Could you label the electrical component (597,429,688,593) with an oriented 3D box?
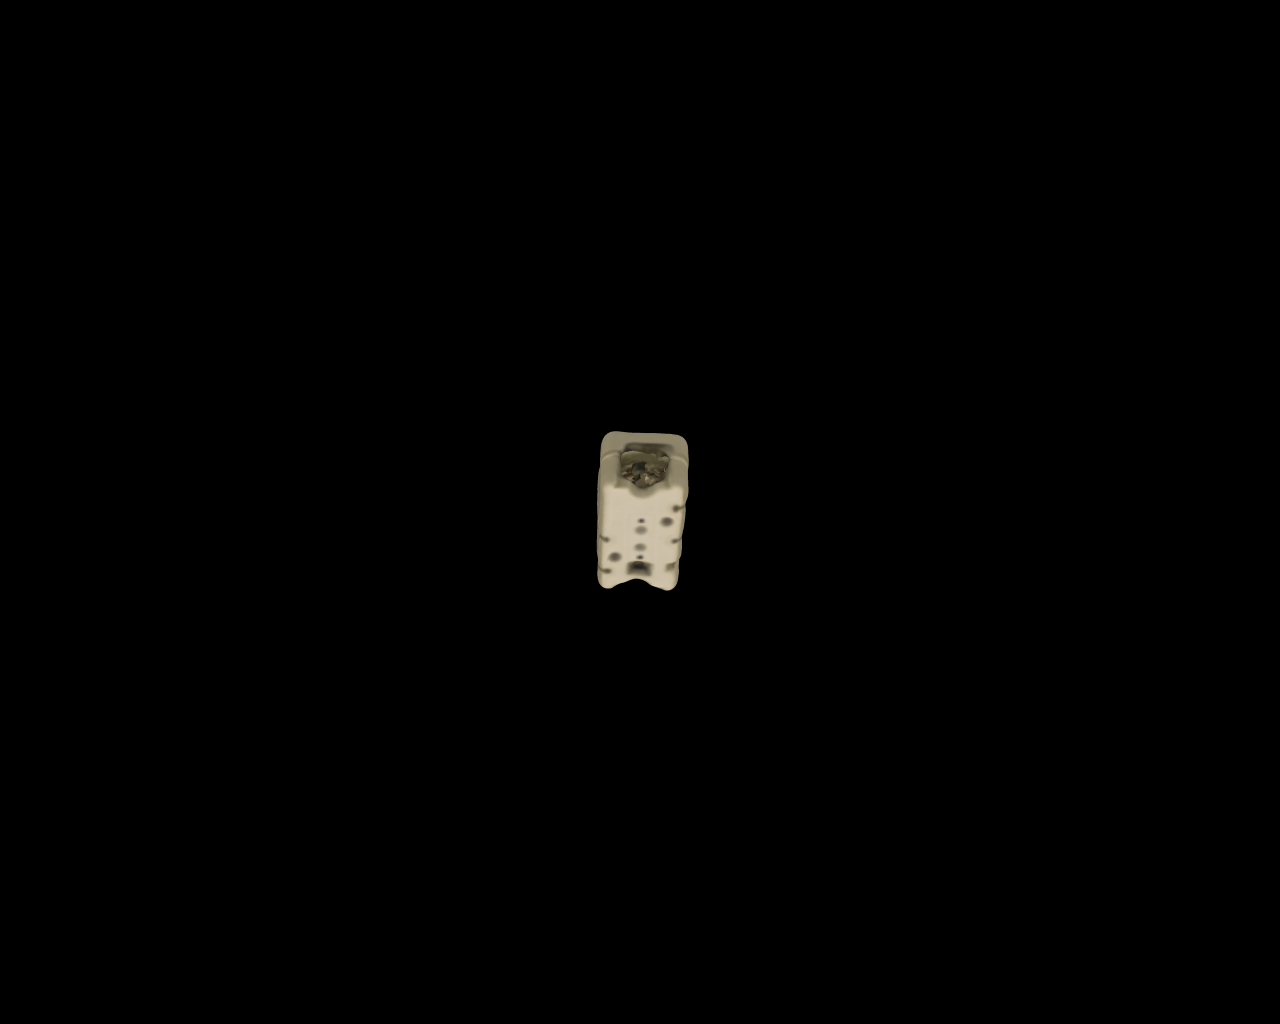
[{"bbox_3d":[0.001,-0.003,0.650,0.050,0.089,0.056,2,43,-2],"label":"electrical component"}]
